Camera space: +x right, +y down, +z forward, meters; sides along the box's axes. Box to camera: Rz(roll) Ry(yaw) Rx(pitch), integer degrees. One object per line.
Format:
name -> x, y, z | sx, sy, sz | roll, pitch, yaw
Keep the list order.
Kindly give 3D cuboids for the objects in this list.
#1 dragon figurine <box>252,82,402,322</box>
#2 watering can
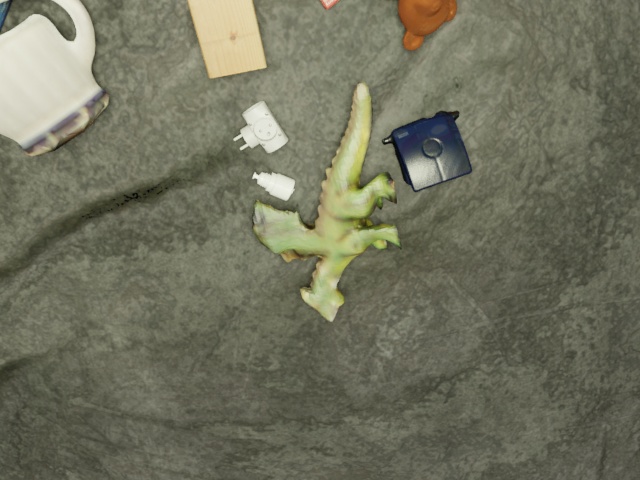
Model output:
dragon figurine -> 0.003, -0.044, 0.880 | 0.243, 0.124, 0.403 | -14, 113, -3
watering can -> -0.469, -0.217, 0.751 | 0.350, 0.105, 0.220 | -40, 121, -11
